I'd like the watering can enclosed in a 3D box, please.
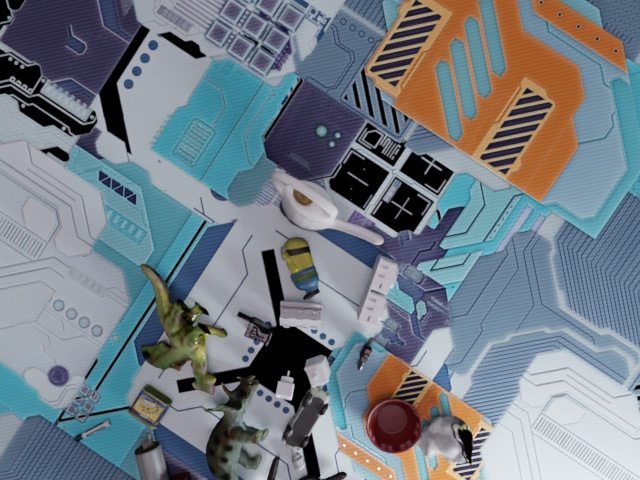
[{"bbox_3d":[0.004,-0.071,1.418,0.348,0.222,0.105,35,77,-1],"label":"watering can"}]

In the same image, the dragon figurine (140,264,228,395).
[{"bbox_3d":[-0.434,0.282,1.504,0.411,0.123,0.241,44,101,1],"label":"dragon figurine"}]

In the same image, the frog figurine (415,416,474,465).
[{"bbox_3d":[0.358,0.584,1.497,0.157,0.125,0.136,-25,102,39],"label":"frog figurine"}]
